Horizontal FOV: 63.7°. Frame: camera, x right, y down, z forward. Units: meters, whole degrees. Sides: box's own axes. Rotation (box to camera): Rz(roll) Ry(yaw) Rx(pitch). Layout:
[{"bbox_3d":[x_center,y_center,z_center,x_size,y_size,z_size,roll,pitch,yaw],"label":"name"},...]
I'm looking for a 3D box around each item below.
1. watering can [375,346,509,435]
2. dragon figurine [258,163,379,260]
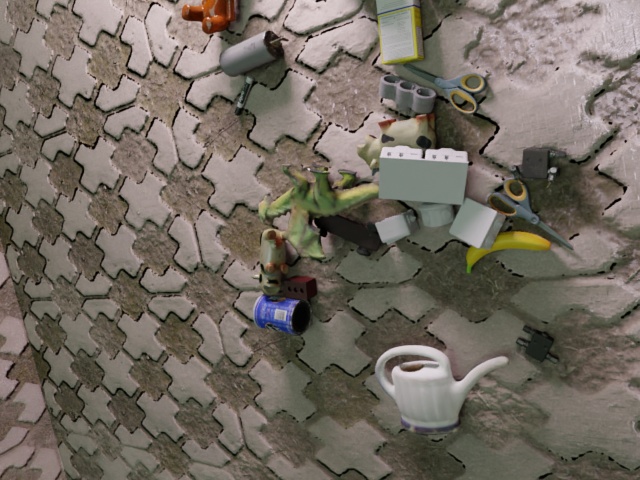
[{"bbox_3d":[0.296,0.368,1.259,0.346,0.105,0.223,-6,100,34],"label":"watering can"},{"bbox_3d":[0.004,-0.066,1.315,0.412,0.123,0.241,18,102,28],"label":"dragon figurine"}]
